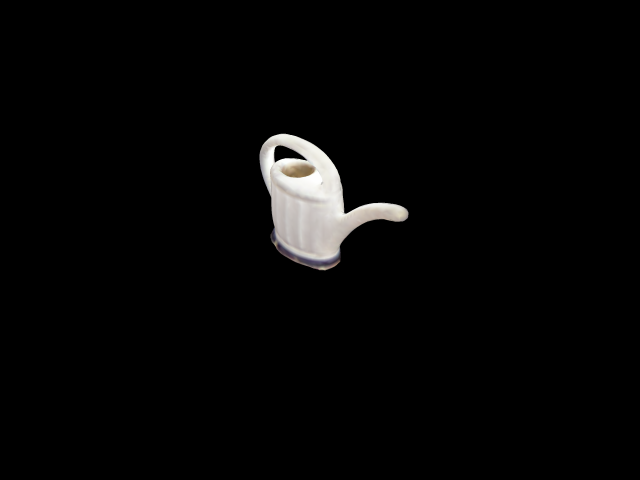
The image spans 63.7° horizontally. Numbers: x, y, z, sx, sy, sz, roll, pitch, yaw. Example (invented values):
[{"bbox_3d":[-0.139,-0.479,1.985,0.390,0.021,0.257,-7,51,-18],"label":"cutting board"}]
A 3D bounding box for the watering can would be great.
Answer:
[{"bbox_3d":[0.003,-0.043,0.850,0.105,0.219,0.352,-24,42,-30],"label":"watering can"}]
